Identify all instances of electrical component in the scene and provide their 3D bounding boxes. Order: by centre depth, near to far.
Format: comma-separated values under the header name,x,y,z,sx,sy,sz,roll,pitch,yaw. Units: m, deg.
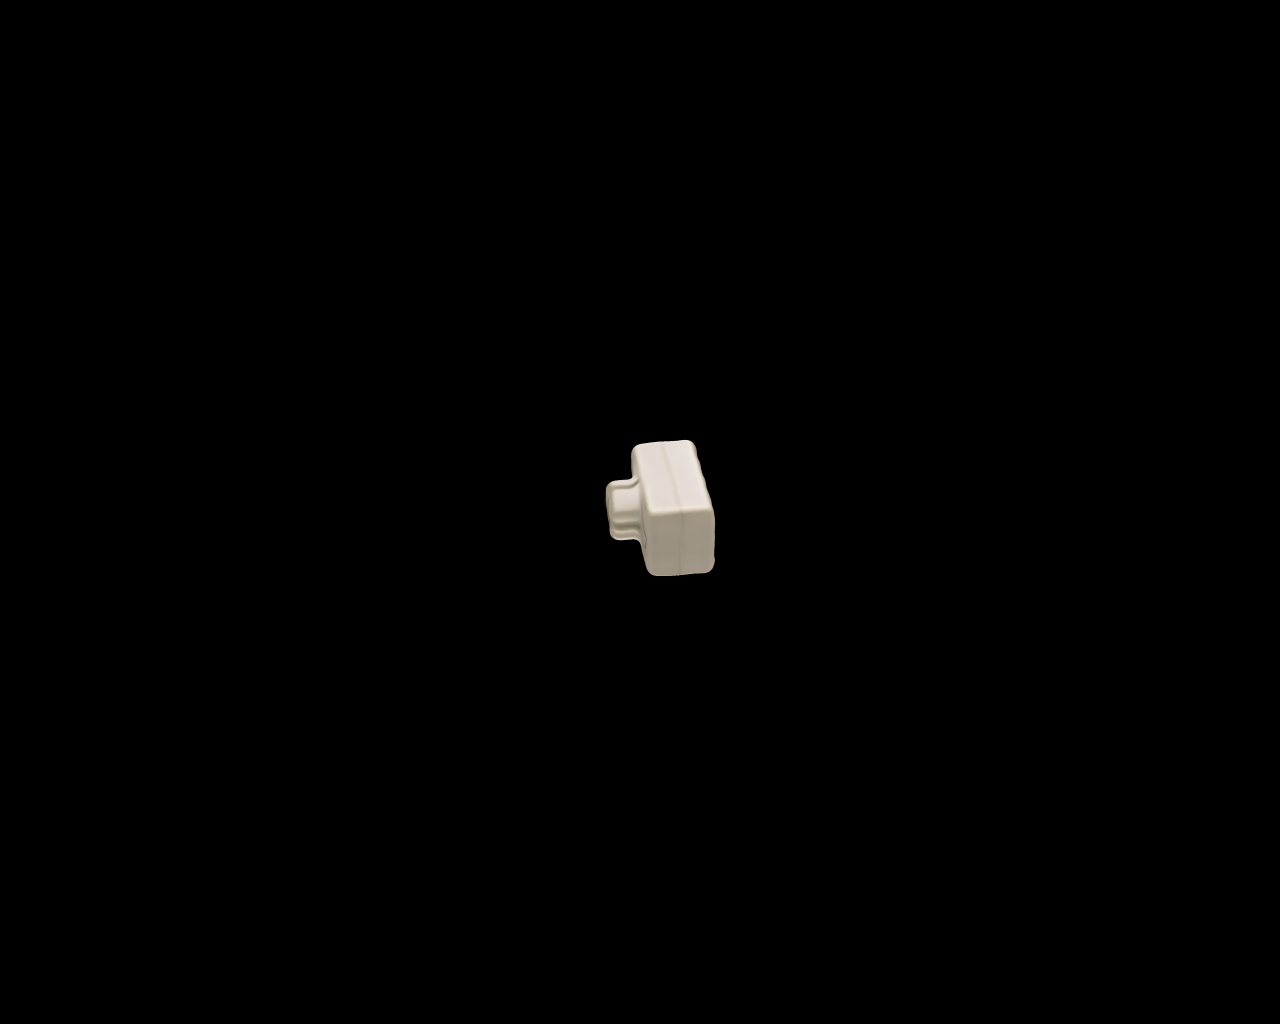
name,x,y,z,sx,sy,sz,roll,pitch,yaw
electrical component,0.001,-0.003,0.650,0.076,0.047,0.083,-3,34,-5
